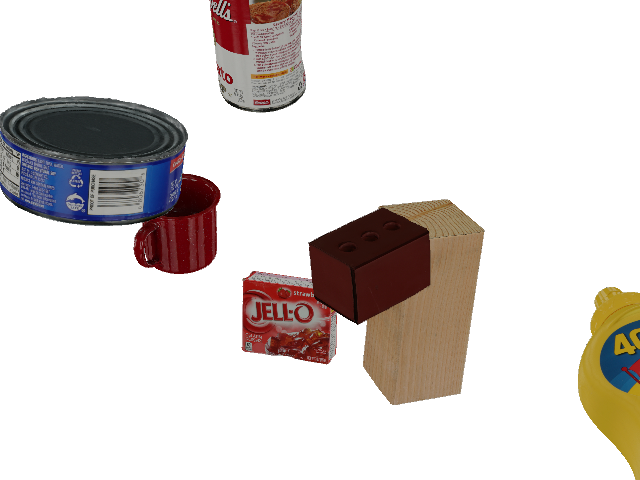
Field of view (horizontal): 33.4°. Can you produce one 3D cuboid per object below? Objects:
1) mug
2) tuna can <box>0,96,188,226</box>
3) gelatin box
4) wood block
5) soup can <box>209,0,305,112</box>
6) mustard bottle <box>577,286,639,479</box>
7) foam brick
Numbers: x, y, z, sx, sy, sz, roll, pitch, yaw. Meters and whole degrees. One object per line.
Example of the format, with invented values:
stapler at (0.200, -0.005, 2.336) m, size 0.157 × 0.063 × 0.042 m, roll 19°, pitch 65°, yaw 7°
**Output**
mug at (-0.164, -0.011, 1.185) m, size 0.093 × 0.081 × 0.117 m, roll 20°, pitch 39°, yaw 24°
tuna can at (-0.106, -0.038, 0.499) m, size 0.086 × 0.034 × 0.086 m, roll 8°, pitch 24°, yaw -4°
gelatin box at (-0.029, 0.072, 0.998) m, size 0.089 × 0.073 × 0.030 m, roll 7°, pitch 17°, yaw 17°
wood block at (0.111, 0.069, 1.190) m, size 0.090 × 0.206 × 0.090 m, roll -6°, pitch 28°, yaw -20°
soup can at (-0.045, -0.154, 0.778) m, size 0.068 × 0.102 × 0.068 m, roll -1°, pitch 43°, yaw 1°
mustard bottle at (0.199, 0.089, 0.597) m, size 0.096 × 0.058 × 0.192 m, roll -9°, pitch 35°, yaw -7°
foam brick at (0.038, 0.018, 0.803) m, size 0.078 × 0.051 × 0.053 m, roll -26°, pitch 36°, yaw -32°
